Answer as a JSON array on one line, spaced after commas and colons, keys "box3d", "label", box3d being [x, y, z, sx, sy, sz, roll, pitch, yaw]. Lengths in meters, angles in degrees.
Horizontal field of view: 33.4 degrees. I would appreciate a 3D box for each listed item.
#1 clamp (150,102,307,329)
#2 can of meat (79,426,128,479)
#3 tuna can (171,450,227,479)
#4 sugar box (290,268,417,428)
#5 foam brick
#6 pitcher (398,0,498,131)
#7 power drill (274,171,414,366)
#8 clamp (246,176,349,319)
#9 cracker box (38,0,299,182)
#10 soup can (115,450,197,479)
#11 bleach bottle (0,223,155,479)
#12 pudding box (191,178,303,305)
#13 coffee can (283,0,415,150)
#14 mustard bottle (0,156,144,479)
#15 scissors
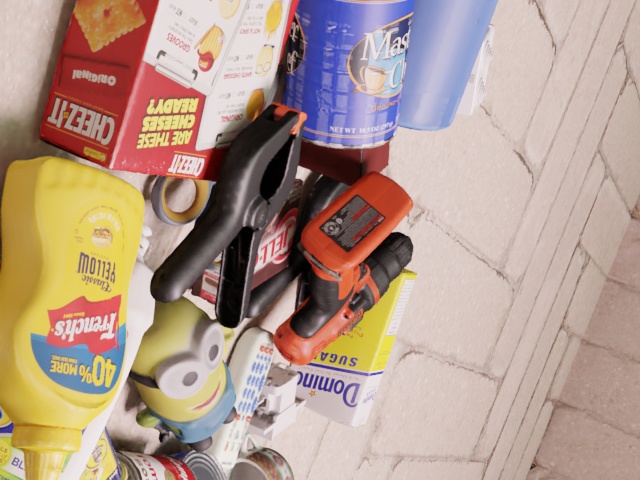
[{"box3d": [-0.061, -0.019, 0.753, 0.171, 0.039, 0.120, -71, 161, 2], "label": "clamp"}, {"box3d": [-0.194, 0.171, 0.776, 0.102, 0.058, 0.084, -50, 148, -36], "label": "can of meat"}, {"box3d": [-0.117, 0.234, 0.965, 0.086, 0.034, 0.086, 44, 37, -47], "label": "tuna can"}, {"box3d": [0.030, 0.102, 1.139, 0.048, 0.093, 0.176, 9, 101, -64], "label": "sugar box"}, {"box3d": [0.019, -0.090, 0.979, 0.052, 0.078, 0.051, -44, 146, -40], "label": "foam brick"}, {"box3d": [0.096, -0.230, 0.984, 0.145, 0.149, 0.243, -67, 173, -70], "label": "pitcher"}, {"box3d": [0.035, 0.019, 0.996, 0.184, 0.057, 0.188, -44, 161, -27], "label": "power drill"}, {"box3d": [-0.007, 0.001, 1.049, 0.210, 0.036, 0.164, -66, 157, 3], "label": "clamp"}, {"box3d": [-0.088, -0.152, 0.715, 0.164, 0.072, 0.214, 1, 109, -64], "label": "cracker box"}, {"box3d": [-0.152, 0.209, 0.878, 0.068, 0.069, 0.102, -66, 156, -5], "label": "soup can"}, {"box3d": [-0.184, 0.092, 0.706, 0.068, 0.102, 0.250, -24, -140, 61], "label": "bleach bottle"}, {"box3d": [-0.062, -0.003, 0.927, 0.113, 0.039, 0.090, -31, 138, -52], "label": "pudding box"}, {"box3d": [0.024, -0.161, 0.898, 0.102, 0.103, 0.140, -37, 141, -50], "label": "coffee can"}, {"box3d": [-0.158, 0.052, 0.652, 0.096, 0.058, 0.191, 26, 65, -56], "label": "mustard bottle"}, {"box3d": [-0.080, -0.075, 0.849, 0.096, 0.016, 0.201, 27, 62, -37], "label": "scissors"}]
